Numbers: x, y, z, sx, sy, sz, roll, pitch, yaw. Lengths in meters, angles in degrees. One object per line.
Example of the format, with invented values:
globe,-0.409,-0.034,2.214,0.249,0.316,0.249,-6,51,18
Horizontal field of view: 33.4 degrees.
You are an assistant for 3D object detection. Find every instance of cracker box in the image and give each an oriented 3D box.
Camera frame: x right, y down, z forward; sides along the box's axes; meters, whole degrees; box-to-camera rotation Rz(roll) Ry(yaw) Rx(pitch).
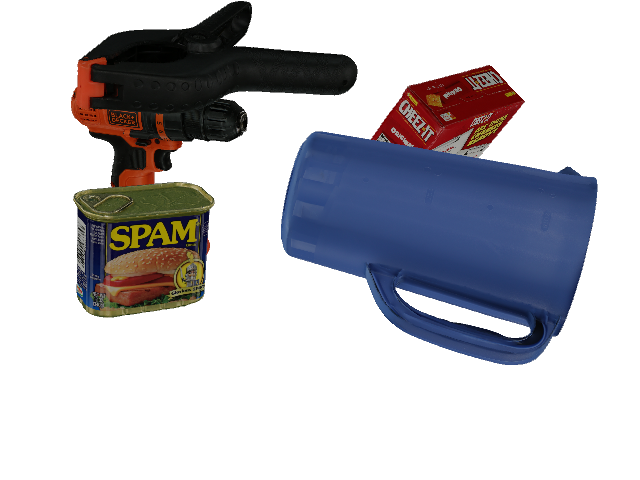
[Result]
cracker box,0.112,-0.095,1.225,0.163,0.072,0.214,-22,-24,-45

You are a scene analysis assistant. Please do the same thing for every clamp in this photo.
clamp,-0.076,-0.113,0.653,0.171,0.039,0.120,-10,30,-33

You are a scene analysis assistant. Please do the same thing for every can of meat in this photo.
can of meat,-0.135,0.007,0.812,0.101,0.084,0.058,-7,25,-28

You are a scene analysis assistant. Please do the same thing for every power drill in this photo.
power drill,-0.155,-0.067,1.072,0.185,0.188,0.057,11,30,20

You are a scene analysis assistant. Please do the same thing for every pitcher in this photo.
pitcher,0.093,-0.004,0.870,0.243,0.145,0.149,13,16,7
